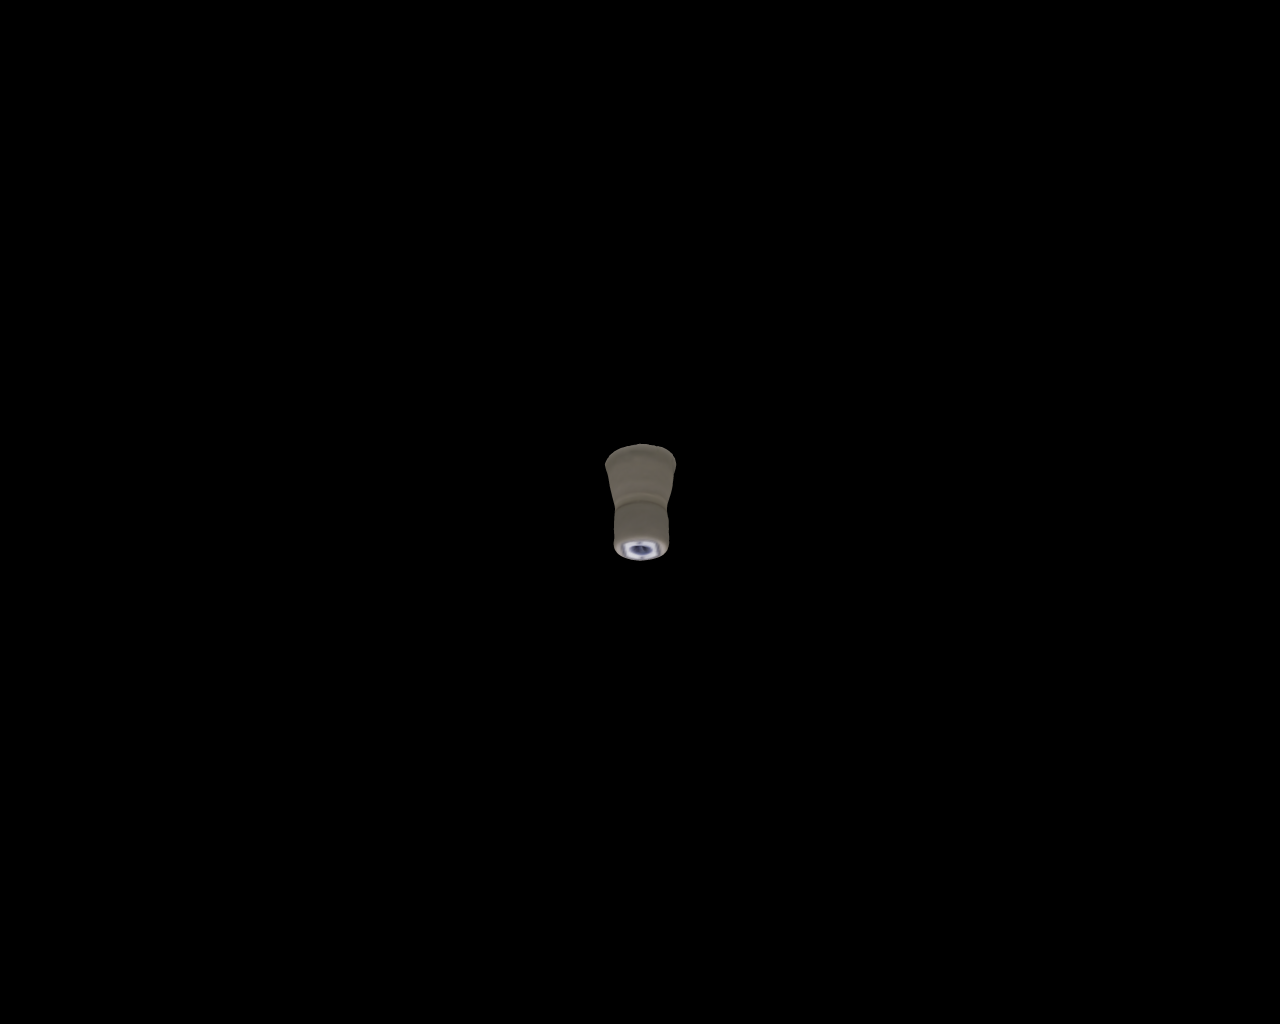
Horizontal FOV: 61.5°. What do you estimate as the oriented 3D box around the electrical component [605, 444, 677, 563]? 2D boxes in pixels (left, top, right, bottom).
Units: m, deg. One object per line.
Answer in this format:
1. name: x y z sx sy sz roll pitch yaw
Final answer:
1. electrical component: 0.001 -0.003 0.650 0.044 0.065 0.044 0 -29 0
